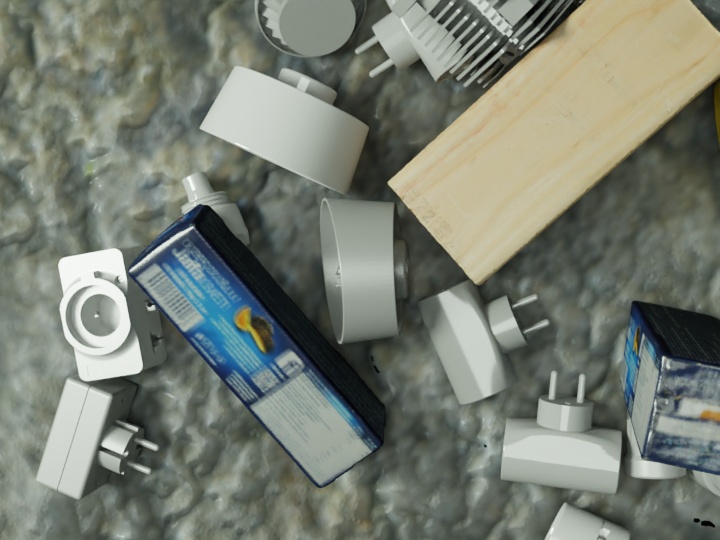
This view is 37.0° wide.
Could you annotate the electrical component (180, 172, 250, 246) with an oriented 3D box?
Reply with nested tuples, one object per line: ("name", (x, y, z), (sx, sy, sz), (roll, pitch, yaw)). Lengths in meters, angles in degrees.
("electrical component", (-0.108, -0.039, 0.768), (0.043, 0.043, 0.062), (-22, 88, 12))

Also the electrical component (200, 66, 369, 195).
("electrical component", (-0.046, -0.099, 0.720), (0.108, 0.108, 0.060), (25, 93, 9))

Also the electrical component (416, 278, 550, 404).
("electrical component", (0.089, 0.041, 0.734), (0.079, 0.043, 0.077), (-24, 89, 12))

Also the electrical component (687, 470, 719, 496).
("electrical component", (0.241, 0.128, 0.696), (0.040, 0.078, 0.040), (0, 91, -3))

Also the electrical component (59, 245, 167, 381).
("electrical component", (-0.180, 0.031, 0.781), (0.050, 0.056, 0.089), (-10, 92, 12))

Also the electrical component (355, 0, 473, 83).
("electrical component", (0.035, -0.161, 0.729), (0.079, 0.044, 0.077), (-32, 87, 12))

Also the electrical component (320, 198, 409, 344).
("electrical component", (0.000, 0.000, 0.724), (0.064, 0.099, 0.099), (-2, 94, 6))

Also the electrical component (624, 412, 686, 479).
("electrical component", (0.197, 0.114, 0.720), (0.040, 0.040, 0.046), (-2, 89, 12))

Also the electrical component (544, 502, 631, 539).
("electrical component", (0.150, 0.190, 0.728), (0.047, 0.055, 0.055), (27, 99, 12))

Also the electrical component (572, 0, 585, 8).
("electrical component", (0.157, -0.226, 0.691), (0.096, 0.062, 0.061), (-43, 85, 11))

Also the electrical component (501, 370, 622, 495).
("electrical component", (0.138, 0.108, 0.729), (0.077, 0.043, 0.079), (6, 95, 11))

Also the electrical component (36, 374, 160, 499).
("electrical component", (-0.185, 0.127, 0.793), (0.076, 0.047, 0.083), (20, 98, 9))
